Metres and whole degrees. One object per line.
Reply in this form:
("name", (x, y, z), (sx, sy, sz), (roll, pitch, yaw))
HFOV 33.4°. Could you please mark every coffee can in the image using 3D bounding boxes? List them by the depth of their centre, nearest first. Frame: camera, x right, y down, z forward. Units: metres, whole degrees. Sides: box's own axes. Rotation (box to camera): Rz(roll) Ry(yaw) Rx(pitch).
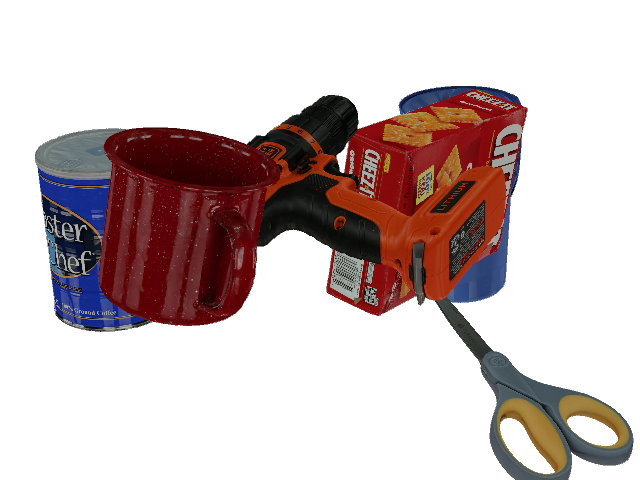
("coffee can", (-0.176, -0.010, 0.883), (0.103, 0.140, 0.103), (-1, 25, 0))

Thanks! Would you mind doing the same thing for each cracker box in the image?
("cracker box", (0.105, -0.040, 1.009), (0.072, 0.164, 0.213), (26, 31, 32))

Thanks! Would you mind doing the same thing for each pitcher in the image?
("pitcher", (0.172, -0.058, 1.267), (0.149, 0.243, 0.145), (-3, 24, 4))

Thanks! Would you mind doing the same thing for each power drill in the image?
("power drill", (0.030, -0.035, 0.747), (0.188, 0.057, 0.184), (16, 44, 29))

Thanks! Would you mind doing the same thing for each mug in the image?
("mug", (-0.067, -0.002, 0.562), (0.093, 0.081, 0.117), (-5, 27, -36))

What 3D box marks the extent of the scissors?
("scissors", (0.136, 0.088, 0.700), (0.096, 0.016, 0.202), (-1, 33, -6))
